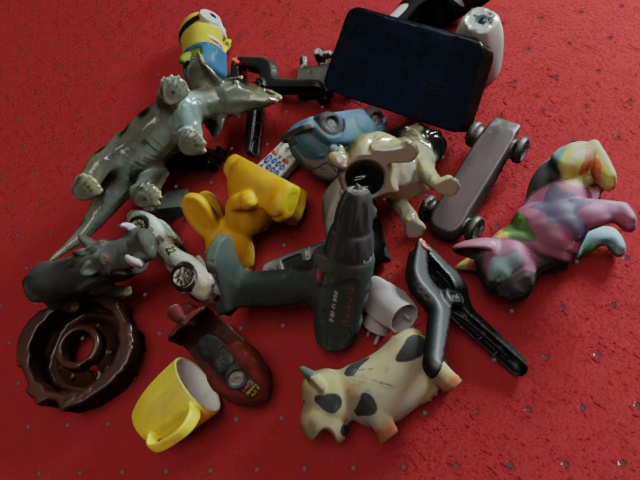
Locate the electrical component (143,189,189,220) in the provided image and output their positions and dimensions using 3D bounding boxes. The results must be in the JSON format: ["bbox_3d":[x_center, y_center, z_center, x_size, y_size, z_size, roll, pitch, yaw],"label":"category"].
[{"bbox_3d":[-0.232,-0.059,0.858,0.094,0.021,0.063,-7,34,7],"label":"electrical component"}]

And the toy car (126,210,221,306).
[{"bbox_3d":[-0.216,0.023,0.800,0.056,0.073,0.202,-46,66,-6],"label":"toy car"}]

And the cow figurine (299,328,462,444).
[{"bbox_3d":[0.059,0.182,0.667,0.195,0.085,0.127,-35,70,-2],"label":"cow figurine"}]

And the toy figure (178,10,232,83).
[{"bbox_3d":[-0.210,-0.331,0.958,0.089,0.082,0.180,-8,67,6],"label":"toy figure"}]

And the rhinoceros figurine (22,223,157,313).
[{"bbox_3d":[-0.310,0.035,0.738,0.190,0.112,0.073,-19,60,8],"label":"rhinoceros figurine"}]

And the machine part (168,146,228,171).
[{"bbox_3d":[-0.226,-0.141,0.899,0.139,0.039,0.084,5,59,16],"label":"machine part"}]

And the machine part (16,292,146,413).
[{"bbox_3d":[-0.342,0.158,0.775,0.179,0.056,0.179,-4,64,8],"label":"machine part"}]

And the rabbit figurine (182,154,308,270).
[{"bbox_3d":[-0.118,-0.027,0.776,0.162,0.122,0.173,23,98,-1],"label":"rabbit figurine"}]

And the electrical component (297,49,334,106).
[{"bbox_3d":[-0.004,-0.277,0.909,0.078,0.045,0.102,2,66,11],"label":"electrical component"}]

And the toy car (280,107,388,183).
[{"bbox_3d":[0.028,-0.137,0.808,0.161,0.109,0.102,-14,95,-31],"label":"toy car"}]

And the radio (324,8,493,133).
[{"bbox_3d":[0.131,-0.255,0.806,0.230,0.073,0.131,24,110,20],"label":"radio"}]

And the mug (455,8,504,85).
[{"bbox_3d":[0.235,-0.297,0.834,0.109,0.107,0.081,-38,63,-9],"label":"mug"}]

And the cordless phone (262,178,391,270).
[{"bbox_3d":[-0.002,-0.003,0.769,0.184,0.088,0.146,-19,64,13],"label":"cordless phone"}]

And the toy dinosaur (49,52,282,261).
[{"bbox_3d":[-0.255,-0.141,0.816,0.405,0.131,0.192,-38,19,5],"label":"toy dinosaur"}]

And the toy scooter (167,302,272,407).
[{"bbox_3d":[-0.140,0.138,0.699,0.075,0.135,0.184,-44,66,-11],"label":"toy scooter"}]

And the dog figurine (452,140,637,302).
[{"bbox_3d":[0.277,-0.021,0.703,0.219,0.108,0.191,-15,65,8],"label":"dog figurine"}]

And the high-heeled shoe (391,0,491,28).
[{"bbox_3d":[0.166,-0.341,0.888,0.249,0.086,0.145,-8,70,11],"label":"high-heeled shoe"}]

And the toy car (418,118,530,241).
[{"bbox_3d":[0.223,-0.086,0.771,0.089,0.053,0.202,26,77,32],"label":"toy car"}]

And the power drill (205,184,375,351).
[{"bbox_3d":[-0.034,0.033,0.683,0.207,0.231,0.086,-1,29,6],"label":"power drill"}]

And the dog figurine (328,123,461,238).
[{"bbox_3d":[0.093,-0.116,0.732,0.121,0.172,0.191,-44,24,29],"label":"dog figurine"}]
